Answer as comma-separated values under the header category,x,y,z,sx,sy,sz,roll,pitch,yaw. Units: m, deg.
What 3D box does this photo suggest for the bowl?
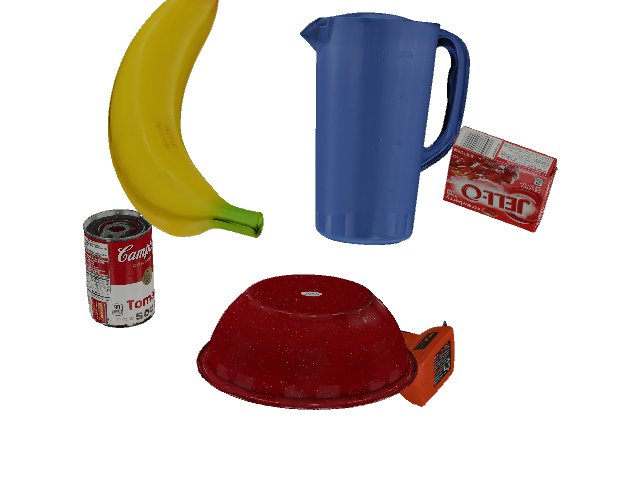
category,x,y,z,sx,sy,sz,roll,pitch,yaw
bowl,-0.008,0.064,0.770,0.162,0.055,0.162,2,16,-1

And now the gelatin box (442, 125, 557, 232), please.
category,x,y,z,sx,sy,sz,roll,pitch,yaw
gelatin box,0.156,-0.052,0.930,0.089,0.030,0.073,22,-35,15

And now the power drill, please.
category,x,y,z,sx,sy,sz,roll,pitch,yaw
power drill,0.032,0.121,1.108,0.188,0.057,0.184,8,24,27

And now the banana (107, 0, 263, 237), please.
category,x,y,z,sx,sy,sz,roll,pitch,yaw
banana,-0.078,-0.068,0.563,0.069,0.198,0.037,-4,-40,-11

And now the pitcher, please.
category,x,y,z,sx,sy,sz,roll,pitch,yaw
pitcher,0.065,-0.122,1.157,0.149,0.243,0.144,9,12,28

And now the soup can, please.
category,x,y,z,sx,sy,sz,roll,pitch,yaw
soup can,-0.202,0.029,1.078,0.068,0.102,0.068,2,26,-1
